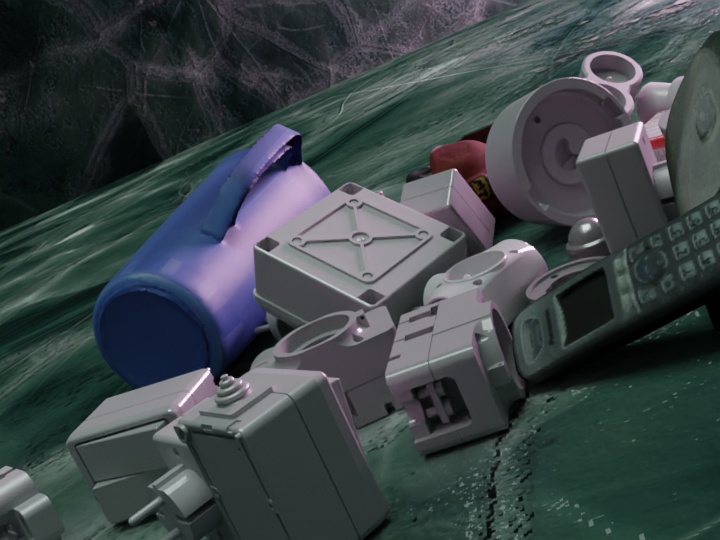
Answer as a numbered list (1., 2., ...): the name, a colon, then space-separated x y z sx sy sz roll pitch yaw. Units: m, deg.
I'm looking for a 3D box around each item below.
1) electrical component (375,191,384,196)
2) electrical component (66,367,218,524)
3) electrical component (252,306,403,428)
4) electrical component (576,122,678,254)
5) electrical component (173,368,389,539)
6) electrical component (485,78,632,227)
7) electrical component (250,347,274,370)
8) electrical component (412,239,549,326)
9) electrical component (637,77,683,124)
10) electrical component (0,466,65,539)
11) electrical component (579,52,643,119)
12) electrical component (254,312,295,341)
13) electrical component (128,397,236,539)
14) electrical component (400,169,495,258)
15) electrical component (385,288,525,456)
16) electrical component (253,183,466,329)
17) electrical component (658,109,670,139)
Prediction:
1. electrical component: 0.025 -0.037 0.908 0.035 0.061 0.035 -23 14 6
2. electrical component: -0.126 0.108 0.639 0.096 0.061 0.061 -18 16 23
3. electrical component: -0.016 0.062 0.637 0.089 0.055 0.050 -24 14 1
4. electrical component: 0.181 -0.046 0.644 0.076 0.083 0.047 -18 16 25
5. electrical component: -0.036 0.086 0.504 0.061 0.096 0.062 -34 18 -33
6. electrical component: 0.145 -0.084 0.800 0.108 0.108 0.060 -30 9 -20
7. electrical component: -0.053 0.069 0.701 0.040 0.040 0.078 -27 14 -9
8. electrical component: 0.067 0.018 0.679 0.079 0.044 0.077 -8 22 47
9. electrical component: 0.271 -0.141 0.913 0.045 0.045 0.055 -33 17 -30
10. electrical component: -0.217 0.155 0.634 0.057 0.058 0.078 -31 16 -34
11. electrical component: 0.197 -0.116 0.908 0.052 0.073 0.138 18 49 11
12. electrical component: -0.043 0.033 0.809 0.079 0.043 0.077 -17 16 27
13. electrical component: -0.081 0.113 0.542 0.077 0.065 0.047 -34 17 -32
14. electrical component: 0.063 -0.023 0.807 0.047 0.065 0.076 -15 46 32
15. electrical component: 0.053 0.051 0.574 0.056 0.050 0.089 -21 15 15
16. electrical component: 0.000 0.000 0.740 0.109 0.056 0.109 26 44 30
17. electrical component: 0.260 -0.088 0.711 0.108 0.060 0.108 -23 15 6
